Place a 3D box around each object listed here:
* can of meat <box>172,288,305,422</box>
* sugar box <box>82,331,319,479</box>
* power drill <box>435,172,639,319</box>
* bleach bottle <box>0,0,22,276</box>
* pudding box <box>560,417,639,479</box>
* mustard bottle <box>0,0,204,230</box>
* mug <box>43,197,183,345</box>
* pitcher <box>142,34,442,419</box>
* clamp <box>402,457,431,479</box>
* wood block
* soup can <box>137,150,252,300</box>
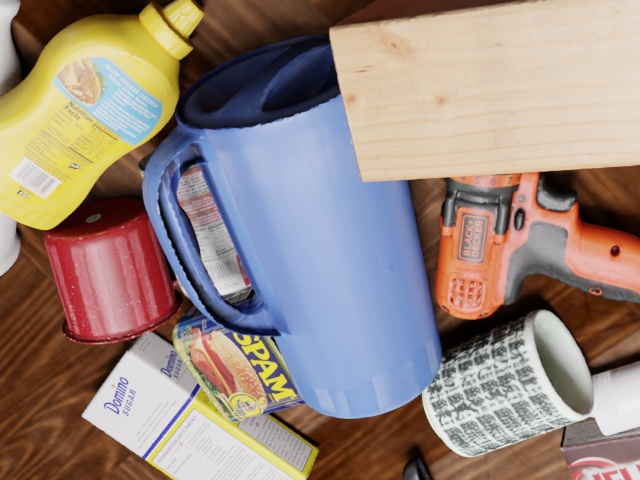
[{"bbox_3d":[-0.051,0.085,0.815,0.084,0.057,0.102,-20,112,29],"label":"can of meat"},{"bbox_3d":[-0.099,0.158,0.879,0.176,0.048,0.093,38,123,-2],"label":"sugar box"},{"bbox_3d":[0.170,-0.024,0.681,0.188,0.057,0.184,10,117,13],"label":"power drill"},{"bbox_3d":[-0.254,-0.096,0.768,0.102,0.068,0.251,20,121,2],"label":"bleach bottle"},{"bbox_3d":[0.244,0.168,0.781,0.114,0.039,0.090,-17,113,25],"label":"pudding box"},{"bbox_3d":[-0.153,-0.095,0.718,0.192,0.058,0.096,-40,132,12],"label":"mustard bottle"},{"bbox_3d":[-0.144,0.016,0.791,0.117,0.093,0.081,-15,113,-10],"label":"mug"},{"bbox_3d":[-0.005,0.001,0.702,0.149,0.145,0.243,-8,120,17],"label":"pitcher"},{"bbox_3d":[0.115,0.269,0.880,0.164,0.036,0.210,24,123,-1],"label":"clamp"},{"bbox_3d":[0.122,-0.091,0.563,0.206,0.090,0.090,-2,113,27],"label":"wood block"},{"bbox_3d":[-0.080,-0.016,0.753,0.069,0.068,0.102,-8,113,21],"label":"soup can"}]
